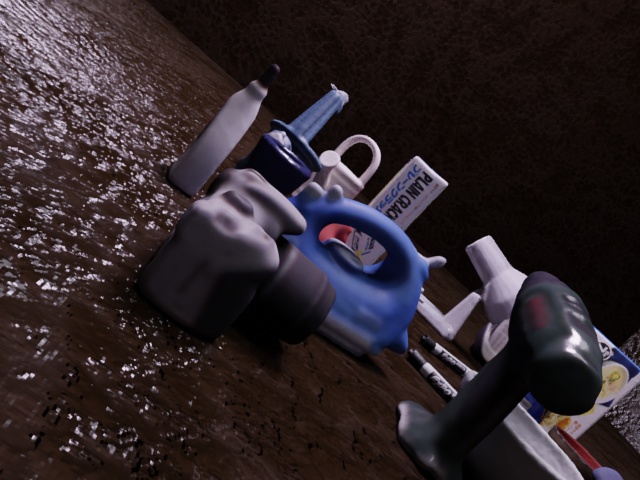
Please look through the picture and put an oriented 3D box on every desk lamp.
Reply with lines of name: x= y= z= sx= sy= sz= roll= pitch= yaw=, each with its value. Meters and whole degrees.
desk lamp: x=0.318 y=0.110 z=1.178 sx=0.203 sy=0.213 sz=0.118 roll=45 pitch=10 yaw=13

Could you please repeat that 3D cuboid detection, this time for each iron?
iron: x=0.021 y=0.015 z=0.616 sx=0.259 sy=0.141 sz=0.118 roll=37 pitch=11 yaw=-31

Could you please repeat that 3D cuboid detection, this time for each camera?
camera: x=-0.047 y=0.019 z=0.448 sx=0.137 sy=0.100 sz=0.143 roll=41 pitch=10 yaw=-11

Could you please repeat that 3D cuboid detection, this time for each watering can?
watering can: x=0.040 y=-0.127 z=1.147 sx=0.101 sy=0.194 sz=0.173 roll=43 pitch=10 yaw=1

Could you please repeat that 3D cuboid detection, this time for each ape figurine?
ape figurine: x=0.007 y=0.003 z=0.761 sx=0.076 sy=0.092 sz=0.077 roll=39 pitch=10 yaw=-22

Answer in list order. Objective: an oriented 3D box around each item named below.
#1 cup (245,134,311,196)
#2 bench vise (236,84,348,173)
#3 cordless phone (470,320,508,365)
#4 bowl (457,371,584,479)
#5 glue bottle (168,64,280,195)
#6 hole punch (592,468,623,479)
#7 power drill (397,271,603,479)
cup: x=-0.069 y=-0.089 z=0.843 sx=0.091 sy=0.095 sz=0.118 roll=48 pitch=11 yaw=29
bench vise: x=-0.029 y=-0.167 z=0.969 sx=0.122 sy=0.219 sz=0.207 roll=40 pitch=10 yaw=-13
cordless phone: x=0.442 y=0.223 z=1.272 sx=0.148 sy=0.185 sz=0.094 roll=41 pitch=10 yaw=-12
bowl: x=0.197 y=0.225 z=0.613 sx=0.168 sy=0.074 sz=0.167 roll=41 pitch=10 yaw=-8
glue bottle: x=-0.104 y=-0.131 z=0.650 sx=0.037 sy=0.173 sz=0.078 roll=39 pitch=10 yaw=-23
hole punch: x=0.349 y=0.339 z=0.682 sx=0.109 sy=0.091 sz=0.100 roll=34 pitch=13 yaw=-42
power drill: x=0.170 y=0.124 z=0.541 sx=0.075 sy=0.208 sz=0.230 roll=43 pitch=10 yaw=-1
